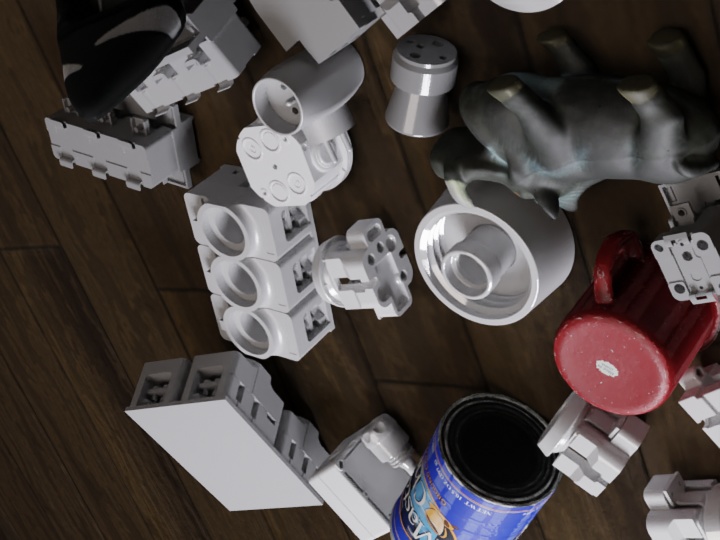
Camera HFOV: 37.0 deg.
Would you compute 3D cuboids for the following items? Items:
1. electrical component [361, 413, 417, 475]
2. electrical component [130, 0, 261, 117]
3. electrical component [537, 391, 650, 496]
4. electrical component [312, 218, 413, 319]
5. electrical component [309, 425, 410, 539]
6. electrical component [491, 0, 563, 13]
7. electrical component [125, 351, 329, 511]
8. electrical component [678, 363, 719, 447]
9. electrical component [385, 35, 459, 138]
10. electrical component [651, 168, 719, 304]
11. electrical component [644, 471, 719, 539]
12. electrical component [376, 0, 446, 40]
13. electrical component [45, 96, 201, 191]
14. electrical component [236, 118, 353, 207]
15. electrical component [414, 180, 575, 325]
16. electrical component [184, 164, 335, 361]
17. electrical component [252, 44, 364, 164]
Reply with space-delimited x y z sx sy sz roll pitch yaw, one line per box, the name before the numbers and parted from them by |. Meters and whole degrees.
electrical component | 0.031 0.160 0.960 0.061 0.035 0.035 48 139 -4
electrical component | -0.138 -0.165 0.822 0.121 0.078 0.063 -10 129 44
electrical component | 0.170 0.125 0.800 0.057 0.058 0.078 35 137 9
electrical component | 0.000 0.000 0.846 0.057 0.058 0.078 -5 118 39
electrical component | 0.009 0.203 0.990 0.096 0.062 0.061 48 139 -1
electrical component | 0.100 -0.193 0.616 0.080 0.051 0.080 22 133 26
electrical component | -0.116 0.151 1.003 0.105 0.060 0.186 -9 137 25
electrical component | 0.251 0.084 0.710 0.066 0.048 0.055 48 146 -1
electrical component | 0.042 -0.124 0.724 0.045 0.045 0.055 27 135 22
electrical component | 0.211 -0.016 0.652 0.042 0.064 0.081 -13 112 46
electrical component | 0.250 0.183 0.778 0.057 0.058 0.078 -16 109 49
electrical component | 0.034 -0.189 0.671 0.057 0.058 0.078 51 138 -8
electrical component | -0.207 -0.113 0.926 0.121 0.063 0.078 18 131 29
electrical component | -0.050 -0.090 0.822 0.080 0.051 0.080 22 133 26
electrical component | 0.089 -0.012 0.759 0.108 0.060 0.108 22 133 26
electrical component | -0.086 -0.004 0.910 0.089 0.062 0.150 13 129 33
electrical component | -0.028 -0.115 0.764 0.043 0.077 0.079 -8 115 43
